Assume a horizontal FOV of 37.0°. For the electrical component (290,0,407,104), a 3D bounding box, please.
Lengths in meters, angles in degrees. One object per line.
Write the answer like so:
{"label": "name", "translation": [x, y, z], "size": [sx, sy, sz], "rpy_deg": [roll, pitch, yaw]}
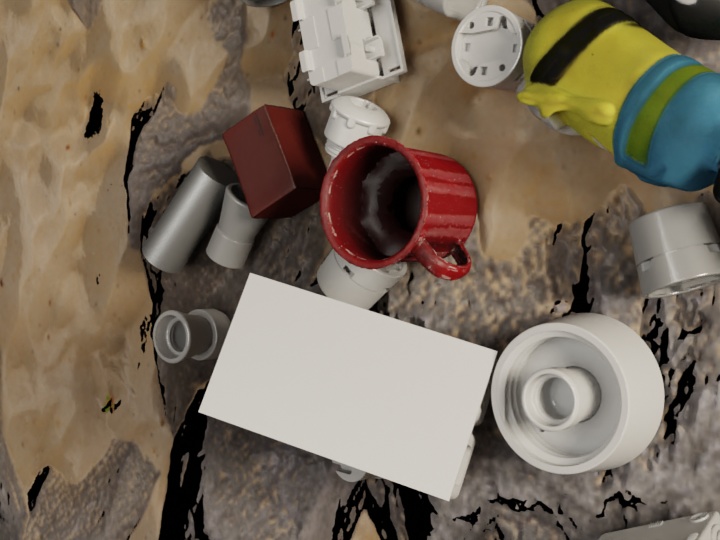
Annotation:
{"label": "electrical component", "translation": [-0.015, -0.199, 0.822], "size": [0.079, 0.063, 0.121], "rpy_deg": [-15, 81, 35]}

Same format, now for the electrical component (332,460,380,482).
{"label": "electrical component", "translation": [0.006, 0.140, 0.818], "size": [0.040, 0.046, 0.040], "rpy_deg": [0, 90, 36]}

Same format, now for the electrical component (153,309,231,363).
{"label": "electrical component", "translation": [-0.142, 0.056, 0.921], "size": [0.045, 0.055, 0.045], "rpy_deg": [0, 90, 36]}

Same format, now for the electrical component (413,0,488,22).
{"label": "electrical component", "translation": [0.068, -0.233, 0.766], "size": [0.059, 0.054, 0.095], "rpy_deg": [35, 110, 31]}

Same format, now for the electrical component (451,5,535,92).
{"label": "electrical component", "translation": [0.099, -0.152, 0.748], "size": [0.055, 0.047, 0.055], "rpy_deg": [0, 90, 36]}

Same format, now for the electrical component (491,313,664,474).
{"label": "electrical component", "translation": [0.138, 0.083, 0.712], "size": [0.108, 0.060, 0.108], "rpy_deg": [0, 90, 36]}

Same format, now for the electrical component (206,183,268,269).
{"label": "electrical component", "translation": [-0.103, -0.034, 0.901], "size": [0.044, 0.044, 0.065], "rpy_deg": [41, 118, 29]}

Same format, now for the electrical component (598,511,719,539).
{"label": "electrical component", "translation": [0.180, 0.192, 0.660], "size": [0.100, 0.100, 0.048], "rpy_deg": [-23, 89, 34]}

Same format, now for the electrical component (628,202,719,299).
{"label": "electrical component", "translation": [0.198, -0.012, 0.672], "size": [0.055, 0.055, 0.047], "rpy_deg": [-21, 74, 35]}

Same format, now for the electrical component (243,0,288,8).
{"label": "electrical component", "translation": [-0.076, -0.263, 0.865], "size": [0.079, 0.043, 0.077], "rpy_deg": [149, 112, -69]}

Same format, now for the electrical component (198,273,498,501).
{"label": "electrical component", "translation": [-0.005, 0.084, 0.771], "size": [0.186, 0.060, 0.105], "rpy_deg": [17, 80, 14]}

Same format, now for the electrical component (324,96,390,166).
{"label": "electrical component", "translation": [-0.008, -0.100, 0.829], "size": [0.048, 0.048, 0.062], "rpy_deg": [37, 118, 30]}

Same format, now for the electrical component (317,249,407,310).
{"label": "electrical component", "translation": [0.000, 0.000, 0.818], "size": [0.047, 0.055, 0.055], "rpy_deg": [-50, 63, 30]}
